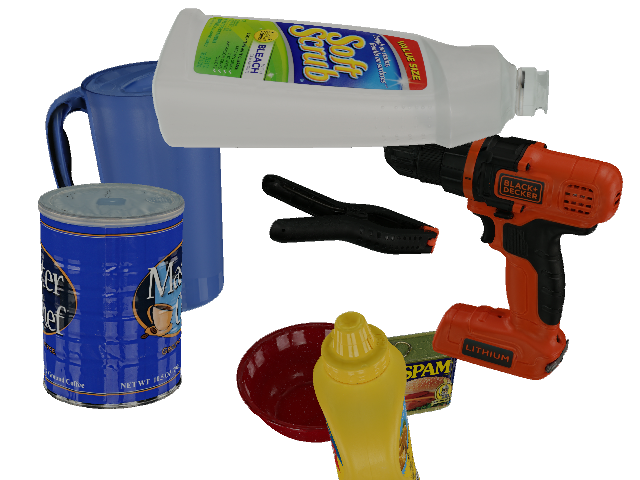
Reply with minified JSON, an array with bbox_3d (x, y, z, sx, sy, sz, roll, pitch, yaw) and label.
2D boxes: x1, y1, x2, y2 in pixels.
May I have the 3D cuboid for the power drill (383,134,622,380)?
[{"bbox_3d":[0.132,0.007,0.834,0.185,0.188,0.057,16,32,25],"label":"power drill"}]

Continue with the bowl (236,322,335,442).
[{"bbox_3d":[-0.004,0.156,1.099,0.162,0.055,0.162,-2,35,1],"label":"bowl"}]

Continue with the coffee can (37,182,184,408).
[{"bbox_3d":[-0.151,0.037,0.777,0.103,0.140,0.103,3,16,-1],"label":"coffee can"}]

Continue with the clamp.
[{"bbox_3d":[0.031,-0.017,1.199,0.210,0.036,0.164,14,22,-5],"label":"clamp"}]

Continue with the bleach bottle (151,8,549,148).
[{"bbox_3d":[0.022,-0.105,0.706,0.251,0.102,0.068,2,-44,10],"label":"bleach bottle"}]

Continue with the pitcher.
[{"bbox_3d":[-0.171,-0.052,1.077,0.149,0.243,0.144,10,26,27],"label":"pitcher"}]

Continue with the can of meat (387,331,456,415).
[{"bbox_3d":[0.118,0.166,1.324,0.102,0.084,0.057,-6,27,-21],"label":"can of meat"}]

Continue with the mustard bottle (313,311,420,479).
[{"bbox_3d":[0.031,0.119,0.683,0.058,0.191,0.096,-6,40,5],"label":"mustard bottle"}]
